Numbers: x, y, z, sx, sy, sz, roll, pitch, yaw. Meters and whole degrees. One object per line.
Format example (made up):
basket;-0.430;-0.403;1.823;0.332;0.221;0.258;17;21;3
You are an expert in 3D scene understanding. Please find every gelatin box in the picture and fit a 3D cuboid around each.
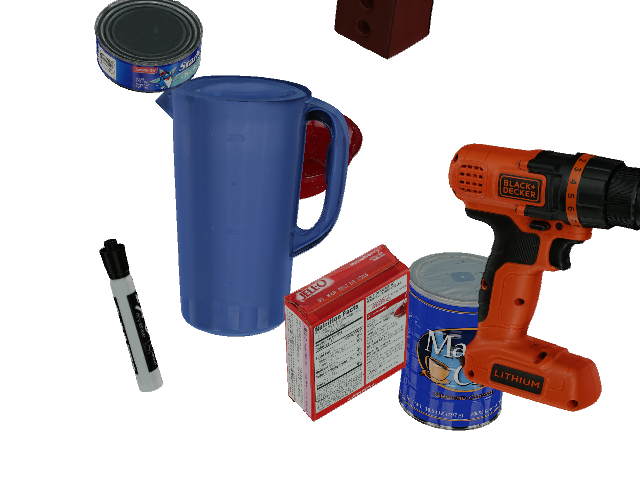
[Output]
gelatin box;0.016;0.054;0.629;0.073;0.089;0.030;-28;48;-25

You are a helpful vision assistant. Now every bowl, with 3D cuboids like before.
bowl;-0.032;-0.095;1.242;0.162;0.055;0.162;-2;37;1

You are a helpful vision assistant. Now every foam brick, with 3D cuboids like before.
foam brick;0.047;-0.178;0.754;0.053;0.078;0.051;33;51;25

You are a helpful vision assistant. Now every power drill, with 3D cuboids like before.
power drill;0.177;0.026;0.790;0.185;0.188;0.057;13;18;36

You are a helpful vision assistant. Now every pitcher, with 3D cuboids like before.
pitcher;-0.070;-0.034;1.034;0.144;0.243;0.149;-10;22;-33

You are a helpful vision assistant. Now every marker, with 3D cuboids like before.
marker;-0.142;0.056;0.802;0.020;0.121;0.020;-11;17;3

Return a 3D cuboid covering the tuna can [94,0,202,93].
tuna can;-0.139;-0.159;0.865;0.086;0.086;0.034;0;-40;-9

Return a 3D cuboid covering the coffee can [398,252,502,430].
coffee can;0.131;0.096;1.027;0.103;0.140;0.103;2;25;-1
